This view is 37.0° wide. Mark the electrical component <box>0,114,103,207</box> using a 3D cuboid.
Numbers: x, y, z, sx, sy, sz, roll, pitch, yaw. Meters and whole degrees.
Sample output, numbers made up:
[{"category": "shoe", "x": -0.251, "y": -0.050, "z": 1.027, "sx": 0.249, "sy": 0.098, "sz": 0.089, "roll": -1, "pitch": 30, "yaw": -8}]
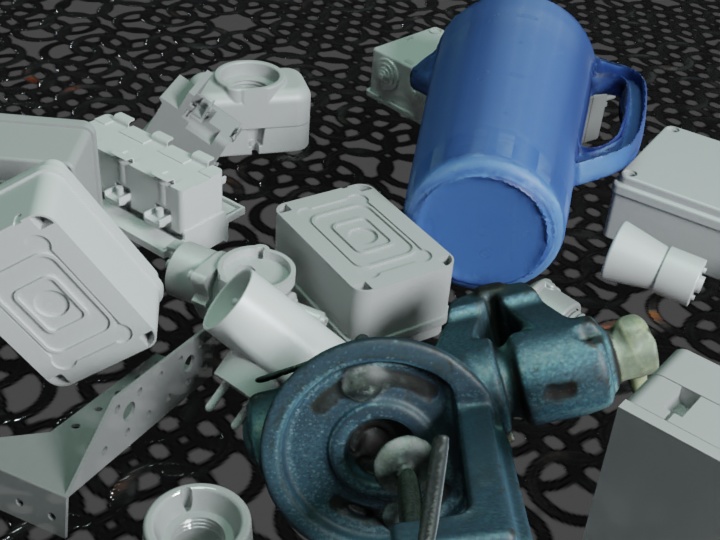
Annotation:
[{"category": "electrical component", "x": -0.224, "y": -0.042, "z": 0.690, "sx": 0.109, "sy": 0.108, "sz": 0.056, "roll": 5, "pitch": 38, "yaw": 0}]

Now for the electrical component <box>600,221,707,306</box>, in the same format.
[{"category": "electrical component", "x": 0.205, "y": -0.002, "z": 0.744, "sx": 0.065, "sy": 0.044, "sz": 0.044, "roll": 24, "pitch": 39, "yaw": 18}]

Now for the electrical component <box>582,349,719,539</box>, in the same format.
[{"category": "electrical component", "x": 0.151, "y": 0.120, "z": 0.467, "sx": 0.089, "sy": 0.150, "sz": 0.062, "roll": 28, "pitch": 42, "yaw": 30}]

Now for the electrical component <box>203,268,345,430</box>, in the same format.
[{"category": "electrical component", "x": -0.057, "y": 0.053, "z": 0.616, "sx": 0.079, "sy": 0.077, "sz": 0.043, "roll": -55, "pitch": 21, "yaw": -11}]

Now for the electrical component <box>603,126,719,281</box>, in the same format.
[{"category": "electrical component", "x": 0.255, "y": -0.051, "z": 0.805, "sx": 0.109, "sy": 0.056, "sz": 0.109, "roll": 24, "pitch": 39, "yaw": 25}]

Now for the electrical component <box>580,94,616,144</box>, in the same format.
[{"category": "electrical component", "x": 0.191, "y": -0.149, "z": 0.945, "sx": 0.077, "sy": 0.047, "sz": 0.066, "roll": -19, "pitch": 42, "yaw": -30}]

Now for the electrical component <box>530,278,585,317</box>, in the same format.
[{"category": "electrical component", "x": 0.126, "y": 0.038, "z": 0.674, "sx": 0.062, "sy": 0.048, "sz": 0.048, "roll": 34, "pitch": 44, "yaw": 25}]

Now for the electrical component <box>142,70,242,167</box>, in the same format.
[{"category": "electrical component", "x": -0.129, "y": -0.108, "z": 0.827, "sx": 0.064, "sy": 0.081, "sz": 0.042, "roll": 33, "pitch": 36, "yaw": -10}]

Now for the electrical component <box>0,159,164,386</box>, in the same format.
[{"category": "electrical component", "x": -0.173, "y": 0.002, "z": 0.616, "sx": 0.078, "sy": 0.113, "sz": 0.057, "roll": -25, "pitch": 37, "yaw": 13}]

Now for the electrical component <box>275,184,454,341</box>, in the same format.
[{"category": "electrical component", "x": 0.000, "y": 0.000, "z": 0.701, "sx": 0.078, "sy": 0.057, "sz": 0.113, "roll": -17, "pitch": 40, "yaw": -28}]

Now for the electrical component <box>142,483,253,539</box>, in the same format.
[{"category": "electrical component", "x": -0.076, "y": 0.135, "z": 0.509, "sx": 0.055, "sy": 0.047, "sz": 0.055, "roll": 3, "pitch": 35, "yaw": -2}]

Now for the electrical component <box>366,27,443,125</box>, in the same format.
[{"category": "electrical component", "x": 0.067, "y": -0.174, "z": 0.965, "sx": 0.100, "sy": 0.048, "sz": 0.100, "roll": -27, "pitch": 47, "yaw": -36}]

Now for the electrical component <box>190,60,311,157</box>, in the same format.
[{"category": "electrical component", "x": -0.090, "y": -0.133, "z": 0.878, "sx": 0.095, "sy": 0.059, "sz": 0.053, "roll": -6, "pitch": 36, "yaw": -15}]

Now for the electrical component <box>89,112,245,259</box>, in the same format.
[{"category": "electrical component", "x": -0.153, "y": -0.061, "z": 0.765, "sx": 0.121, "sy": 0.063, "sz": 0.079, "roll": 27, "pitch": 41, "yaw": 28}]
